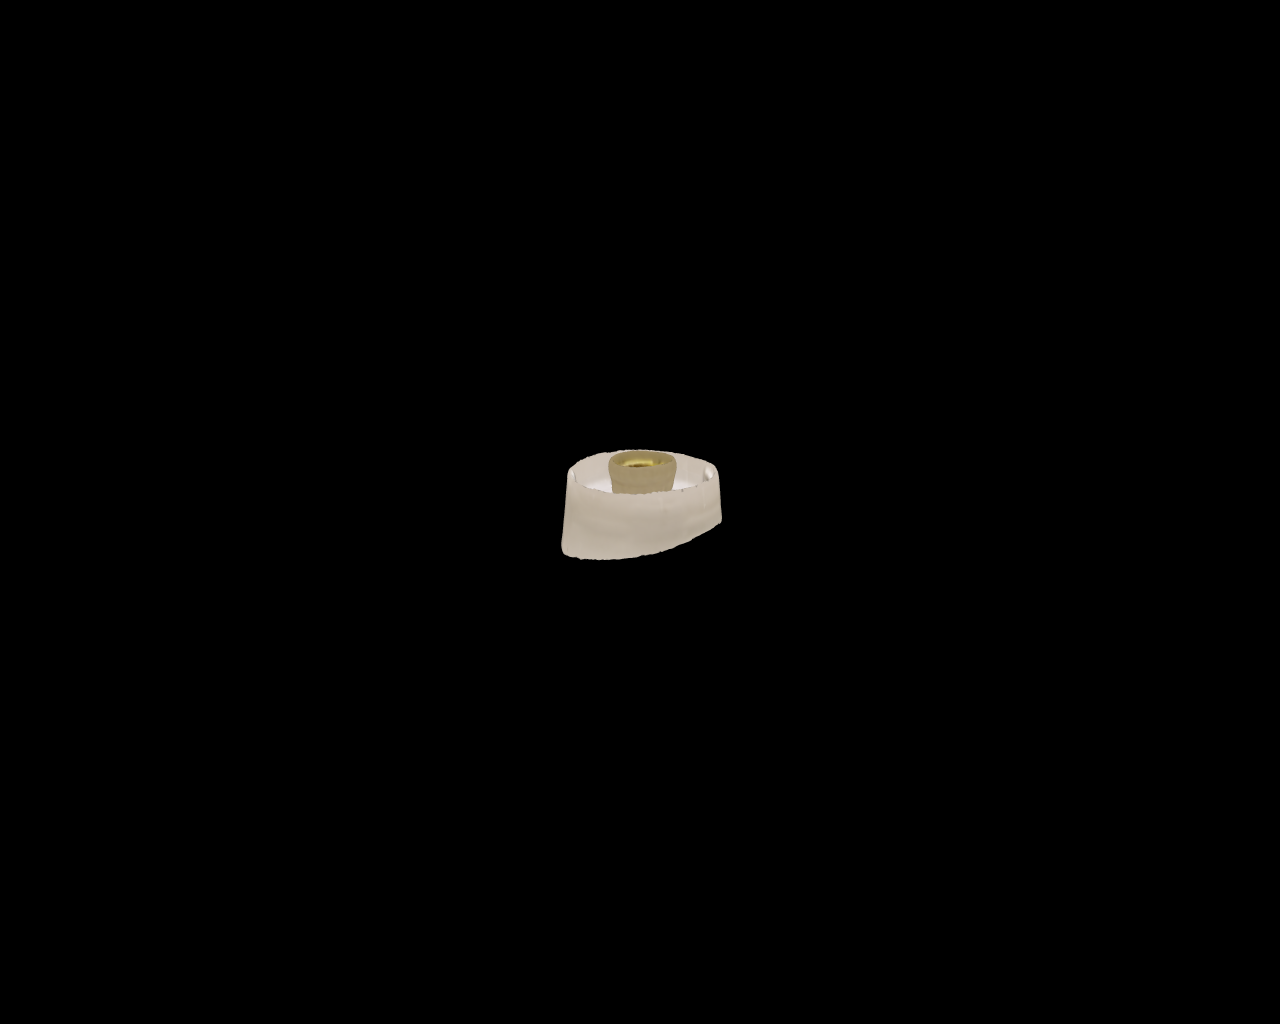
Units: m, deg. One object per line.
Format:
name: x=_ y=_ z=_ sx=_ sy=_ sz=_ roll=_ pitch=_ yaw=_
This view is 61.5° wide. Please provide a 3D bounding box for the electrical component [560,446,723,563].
electrical component: x=0.001 y=-0.003 z=0.650 sx=0.099 sy=0.064 sz=0.099 roll=0 pitch=20 yaw=0
